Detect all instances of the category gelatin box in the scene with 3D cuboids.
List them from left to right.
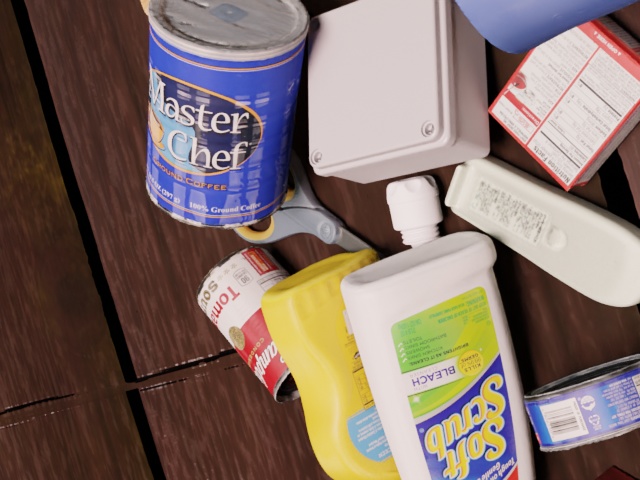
[{"bbox_3d":[0.152,-0.086,0.631,0.073,0.030,0.089,49,129,21],"label":"gelatin box"}]

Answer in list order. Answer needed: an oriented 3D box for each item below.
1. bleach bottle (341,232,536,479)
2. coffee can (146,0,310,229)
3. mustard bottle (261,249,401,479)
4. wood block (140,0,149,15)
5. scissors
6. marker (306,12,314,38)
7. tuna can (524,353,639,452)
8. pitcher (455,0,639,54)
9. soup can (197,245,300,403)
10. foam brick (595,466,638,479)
[{"bbox_3d":[0.097,0.128,0.691,0.068,0.102,0.251,-148,38,-78],"label":"bleach bottle"},{"bbox_3d":[-0.065,-0.093,0.721,0.103,0.102,0.140,36,137,29],"label":"coffee can"},{"bbox_3d":[0.029,0.109,0.731,0.058,0.096,0.191,-12,100,43],"label":"mustard bottle"},{"bbox_3d":[-0.042,-0.243,0.715,0.206,0.090,0.091,-35,71,39],"label":"wood block"},{"bbox_3d":[-0.005,0.001,0.793,0.202,0.016,0.096,49,128,21],"label":"scissors"},{"bbox_3d":[-0.049,-0.149,0.793,0.121,0.020,0.020,-5,96,41],"label":"marker"},{"bbox_3d":[0.164,0.094,0.624,0.086,0.085,0.034,-26,81,41],"label":"tuna can"},{"bbox_3d":[0.160,-0.184,0.448,0.243,0.149,0.145,-17,103,35],"label":"pitcher"},{"bbox_3d":[-0.037,0.062,0.799,0.102,0.068,0.069,48,126,23],"label":"soup can"},{"bbox_3d":[0.179,0.191,0.655,0.053,0.051,0.078,28,117,32],"label":"foam brick"}]
